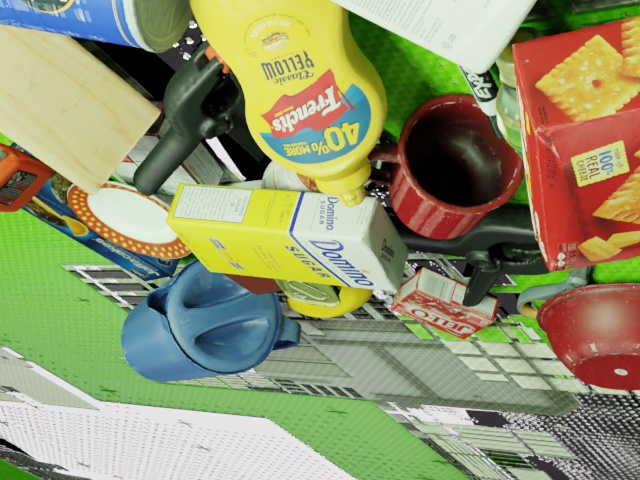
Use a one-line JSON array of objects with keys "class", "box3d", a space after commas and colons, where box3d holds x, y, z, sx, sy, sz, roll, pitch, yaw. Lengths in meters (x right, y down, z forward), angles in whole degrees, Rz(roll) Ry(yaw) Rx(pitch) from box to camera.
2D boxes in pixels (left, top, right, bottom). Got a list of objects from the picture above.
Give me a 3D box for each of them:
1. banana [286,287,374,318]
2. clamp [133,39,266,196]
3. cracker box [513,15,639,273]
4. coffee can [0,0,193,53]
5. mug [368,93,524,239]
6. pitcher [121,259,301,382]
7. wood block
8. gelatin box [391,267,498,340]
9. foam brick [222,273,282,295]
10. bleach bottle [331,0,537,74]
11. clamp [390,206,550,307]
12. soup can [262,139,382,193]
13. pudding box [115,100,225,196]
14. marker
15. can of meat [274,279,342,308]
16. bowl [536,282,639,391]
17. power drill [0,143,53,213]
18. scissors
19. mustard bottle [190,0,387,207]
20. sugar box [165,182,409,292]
[{"class": "banana", "box3d": [0.017, 0.049, 1.123, 0.069, 0.037, 0.198, 38, 154, 1]}, {"class": "clamp", "box3d": [-0.078, -0.099, 0.841, 0.039, 0.120, 0.172, 57, 146, 17]}, {"class": "cracker box", "box3d": [0.225, -0.061, 0.609, 0.214, 0.072, 0.164, -11, 149, 8]}, {"class": "coffee can", "box3d": [-0.158, -0.180, 0.674, 0.140, 0.102, 0.103, 12, 155, 14]}, {"class": "mug", "box3d": [0.084, -0.051, 0.791, 0.117, 0.093, 0.081, 4, 162, -6]}, {"class": "pitcher", "box3d": [-0.141, 0.105, 1.248, 0.149, 0.144, 0.243, 56, 152, -5]}, {"class": "wood block", "box3d": [-0.235, -0.134, 0.805, 0.205, 0.090, 0.091, 39, 178, -39]}, {"class": "gelatin box", "box3d": [0.127, 0.067, 1.087, 0.089, 0.030, 0.073, 24, 156, -9]}, {"class": "foam brick", "box3d": [-0.052, 0.019, 1.083, 0.051, 0.053, 0.078, 35, 152, -33]}, {"class": "bleach bottle", "box3d": [0.004, -0.189, 0.593, 0.250, 0.068, 0.103, 25, 140, -5]}, {"class": "clamp", "box3d": [0.136, 0.004, 0.936, 0.164, 0.036, 0.210, 26, 155, -24]}, {"class": "soup can", "box3d": [0.000, -0.056, 0.869, 0.068, 0.068, 0.102, 25, 156, -14]}, {"class": "pudding box", "box3d": [-0.150, -0.081, 0.958, 0.090, 0.039, 0.113, 6, 155, 26]}, {"class": "marker", "box3d": [0.106, -0.111, 0.719, 0.020, 0.020, 0.121, -1, 142, 36]}, {"class": "can of meat", "box3d": [-0.006, 0.001, 0.975, 0.058, 0.084, 0.102, 6, 153, 24]}, {"class": "bowl", "box3d": [0.281, 0.098, 0.985, 0.162, 0.055, 0.162, 7, 153, 4]}, {"class": "power drill", "box3d": [-0.311, -0.103, 0.881, 0.187, 0.057, 0.184, 42, -177, 2]}, {"class": "scissors", "box3d": [0.218, 0.038, 0.979, 0.096, 0.016, 0.201, 4, 152, 25]}, {"class": "mustard bottle", "box3d": [-0.008, -0.101, 0.718, 0.096, 0.058, 0.191, -13, 126, 15]}, {"class": "sugar box", "box3d": [-0.026, -0.002, 0.862, 0.176, 0.048, 0.093, 7, 155, 26]}]
